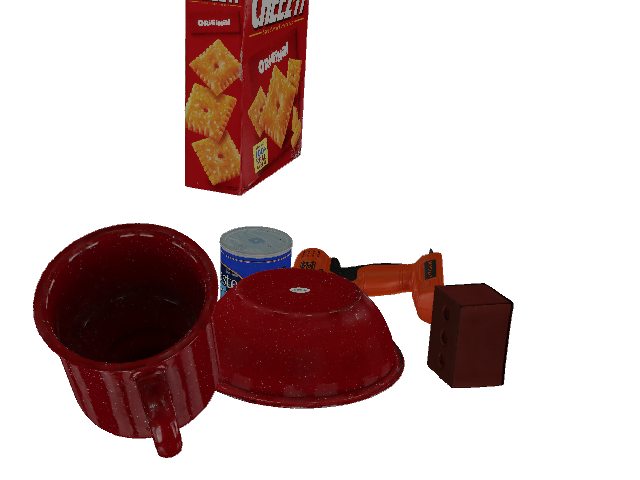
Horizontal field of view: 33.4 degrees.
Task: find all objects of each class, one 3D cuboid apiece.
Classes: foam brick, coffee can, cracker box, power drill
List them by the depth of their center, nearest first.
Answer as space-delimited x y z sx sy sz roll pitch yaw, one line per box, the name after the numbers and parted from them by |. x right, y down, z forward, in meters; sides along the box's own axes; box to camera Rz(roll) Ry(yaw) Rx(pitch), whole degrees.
0.128 0.081 0.918 0.051 0.078 0.053 -3 18 -20 | foam brick
-0.069 -0.170 1.062 0.072 0.214 0.164 11 22 18 | cracker box
0.049 0.063 1.233 0.188 0.057 0.184 0 28 6 | power drill
-0.093 0.063 1.523 0.103 0.140 0.103 2 22 -1 | coffee can

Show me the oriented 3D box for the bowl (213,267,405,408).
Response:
-0.017 0.061 0.779 0.162 0.055 0.162 3 19 -1 | bowl

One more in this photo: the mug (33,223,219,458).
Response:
-0.092 0.060 0.558 0.093 0.117 0.081 -18 -38 -13 | mug
